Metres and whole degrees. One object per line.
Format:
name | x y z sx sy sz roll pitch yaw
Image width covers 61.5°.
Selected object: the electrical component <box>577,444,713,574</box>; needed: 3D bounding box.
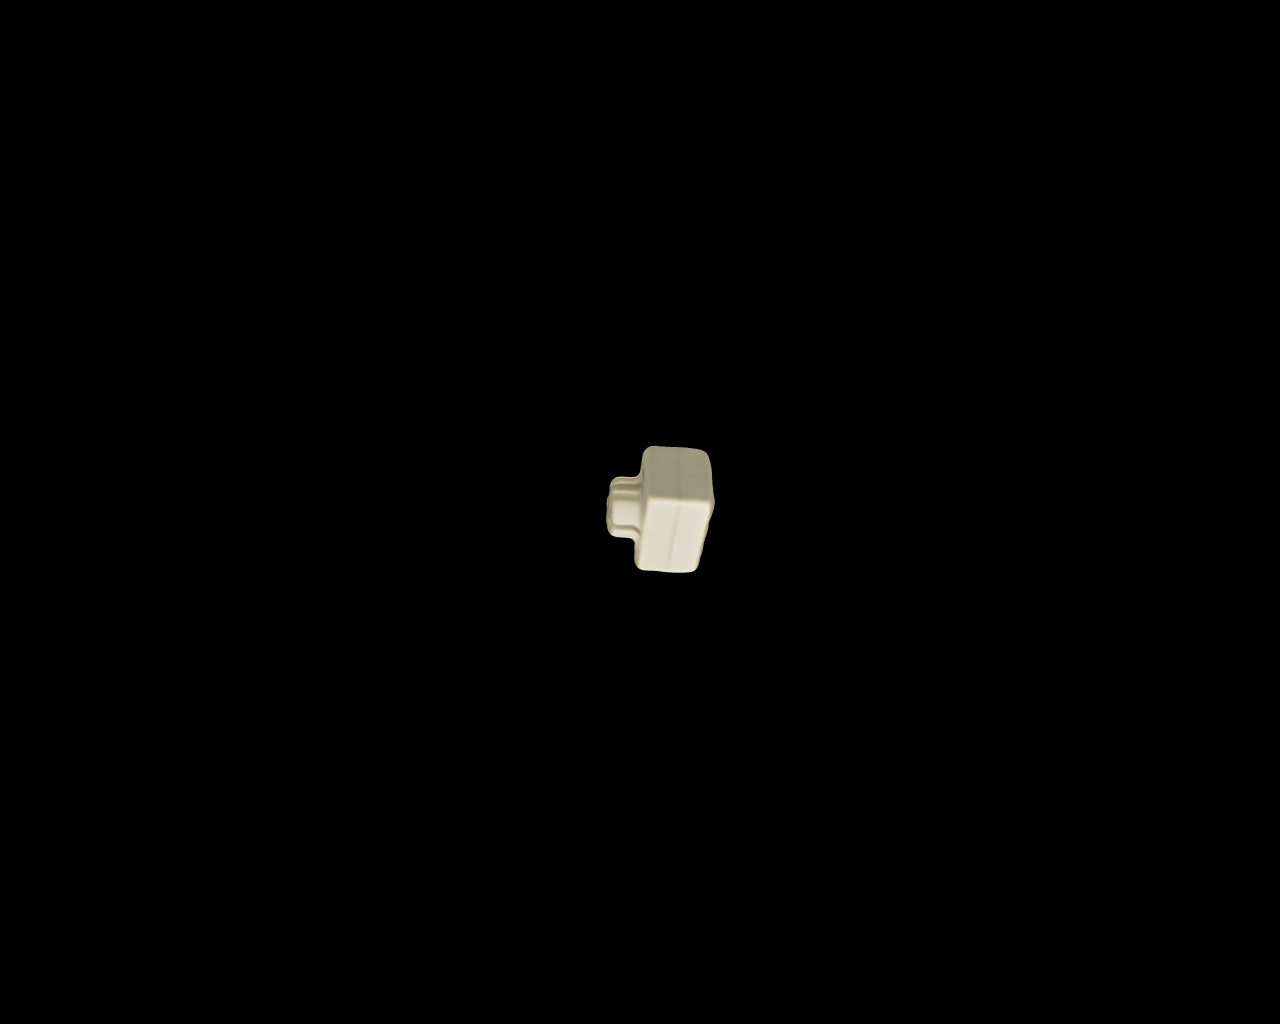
electrical component | 0.001 -0.003 0.650 0.077 0.047 0.065 4 -43 -4
